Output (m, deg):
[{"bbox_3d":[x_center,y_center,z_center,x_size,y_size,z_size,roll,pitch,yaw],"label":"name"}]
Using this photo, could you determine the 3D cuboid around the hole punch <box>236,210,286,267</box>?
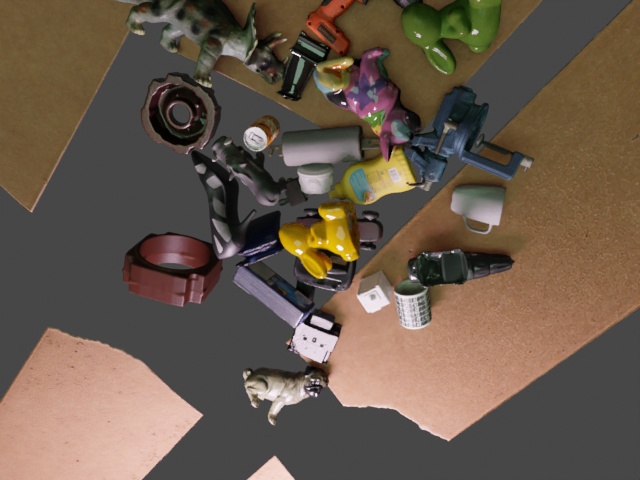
[{"bbox_3d":[-0.135,-0.004,1.260,0.142,0.116,0.092,-18,102,18],"label":"hole punch"}]

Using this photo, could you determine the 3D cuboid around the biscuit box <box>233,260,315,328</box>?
[{"bbox_3d":[-0.113,0.126,1.311,0.203,0.059,0.062,37,124,11],"label":"biscuit box"}]

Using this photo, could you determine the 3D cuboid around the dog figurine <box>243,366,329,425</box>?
[{"bbox_3d":[-0.091,0.371,1.441,0.190,0.121,0.172,-40,106,10],"label":"dog figurine"}]

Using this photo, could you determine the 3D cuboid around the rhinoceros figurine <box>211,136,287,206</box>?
[{"bbox_3d":[-0.161,-0.150,1.194,0.190,0.112,0.073,46,118,-3],"label":"rhinoceros figurine"}]

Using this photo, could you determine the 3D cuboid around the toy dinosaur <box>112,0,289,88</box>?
[{"bbox_3d":[-0.250,-0.445,1.080,0.405,0.131,0.192,37,104,-2],"label":"toy dinosaur"}]

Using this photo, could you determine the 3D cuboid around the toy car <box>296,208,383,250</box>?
[{"bbox_3d":[0.045,-0.027,1.242,0.202,0.053,0.089,3,100,11],"label":"toy car"}]

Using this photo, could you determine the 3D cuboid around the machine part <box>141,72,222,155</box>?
[{"bbox_3d":[-0.307,-0.282,1.195,0.179,0.056,0.179,4,114,9],"label":"machine part"}]

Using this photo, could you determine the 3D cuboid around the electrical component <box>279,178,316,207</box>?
[{"bbox_3d":[-0.059,-0.113,1.241,0.094,0.021,0.063,-16,110,19],"label":"electrical component"}]

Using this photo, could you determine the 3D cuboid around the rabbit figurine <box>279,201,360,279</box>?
[{"bbox_3d":[-0.002,-0.004,1.175,0.173,0.122,0.162,-6,103,13],"label":"rabbit figurine"}]

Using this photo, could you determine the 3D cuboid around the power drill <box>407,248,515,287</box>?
[{"bbox_3d":[0.293,0.055,1.155,0.232,0.207,0.086,-6,91,22],"label":"power drill"}]

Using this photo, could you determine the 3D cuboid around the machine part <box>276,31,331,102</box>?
[{"bbox_3d":[-0.038,-0.353,1.118,0.084,0.039,0.138,28,116,-9],"label":"machine part"}]

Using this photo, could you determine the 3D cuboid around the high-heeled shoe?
[{"bbox_3d":[-0.247,-0.079,1.232,0.145,0.086,0.249,-47,72,15],"label":"high-heeled shoe"}]

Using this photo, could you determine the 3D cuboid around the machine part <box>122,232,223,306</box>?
[{"bbox_3d":[-0.346,0.062,1.280,0.202,0.201,0.087,17,114,4],"label":"machine part"}]

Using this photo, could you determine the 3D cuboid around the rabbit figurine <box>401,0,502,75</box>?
[{"bbox_3d":[0.232,-0.401,0.999,0.170,0.121,0.158,-7,135,-1],"label":"rabbit figurine"}]

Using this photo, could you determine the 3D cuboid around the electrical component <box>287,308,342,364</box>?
[{"bbox_3d":[-0.011,0.241,1.375,0.115,0.058,0.134,20,117,0],"label":"electrical component"}]

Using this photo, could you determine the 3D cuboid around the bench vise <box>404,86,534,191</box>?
[{"bbox_3d":[0.298,-0.178,1.073,0.241,0.129,0.223,27,99,18],"label":"bench vise"}]

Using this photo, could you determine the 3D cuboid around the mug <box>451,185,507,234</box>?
[{"bbox_3d":[0.336,-0.071,1.154,0.107,0.081,0.109,14,122,17],"label":"mug"}]

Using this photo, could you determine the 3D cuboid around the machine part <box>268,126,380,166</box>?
[{"bbox_3d":[0.007,-0.202,1.156,0.243,0.079,0.079,-2,114,14],"label":"machine part"}]

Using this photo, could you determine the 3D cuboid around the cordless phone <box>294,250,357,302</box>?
[{"bbox_3d":[0.005,0.101,1.307,0.147,0.089,0.184,13,128,5],"label":"cordless phone"}]

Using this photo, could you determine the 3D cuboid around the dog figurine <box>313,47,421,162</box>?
[{"bbox_3d":[0.096,-0.261,1.070,0.192,0.108,0.219,-10,100,15],"label":"dog figurine"}]
